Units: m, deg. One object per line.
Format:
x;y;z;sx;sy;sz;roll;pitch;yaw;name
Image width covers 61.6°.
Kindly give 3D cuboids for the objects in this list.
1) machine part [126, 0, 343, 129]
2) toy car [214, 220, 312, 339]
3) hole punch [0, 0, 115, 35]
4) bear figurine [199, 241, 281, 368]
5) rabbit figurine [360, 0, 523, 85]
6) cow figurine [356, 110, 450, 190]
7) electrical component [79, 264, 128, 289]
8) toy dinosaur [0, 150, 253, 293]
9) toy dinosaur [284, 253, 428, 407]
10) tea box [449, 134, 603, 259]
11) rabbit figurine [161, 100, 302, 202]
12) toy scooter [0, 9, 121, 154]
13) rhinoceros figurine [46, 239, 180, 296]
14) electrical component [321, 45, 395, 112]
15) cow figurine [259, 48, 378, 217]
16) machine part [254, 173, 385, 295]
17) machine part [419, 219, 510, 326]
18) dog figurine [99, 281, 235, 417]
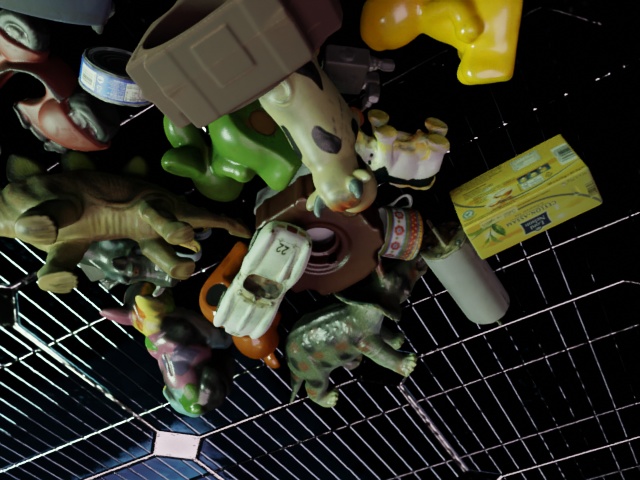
-0.081;-0.212;0.537;0.201;0.201;0.087;-27;127;17;machine part
-0.077;0.058;0.694;0.073;0.056;0.201;22;123;-15;toy car
-0.268;-0.285;0.550;0.116;0.092;0.142;14;122;-16;hole punch
-0.101;0.114;0.849;0.132;0.120;0.195;-45;143;-6;bear figurine
0.125;-0.247;0.575;0.173;0.122;0.162;5;136;19;rabbit figurine
0.079;-0.114;0.705;0.167;0.068;0.098;6;133;-5;cow figurine
-0.335;0.037;0.834;0.063;0.021;0.093;-15;125;9;electrical component
-0.310;-0.034;0.656;0.471;0.199;0.105;3;123;-26;toy dinosaur
0.019;0.165;0.891;0.192;0.131;0.405;44;120;-15;toy dinosaur
0.274;-0.058;0.731;0.170;0.098;0.068;-28;123;21;tea box
-0.118;-0.101;0.673;0.159;0.121;0.170;11;147;-30;rabbit figurine
-0.340;-0.171;0.643;0.135;0.075;0.183;-24;122;16;toy scooter
-0.288;0.016;0.765;0.190;0.112;0.073;18;123;-6;rhinoceros figurine
0.030;-0.191;0.644;0.102;0.045;0.078;7;165;-12;electrical component
0.003;-0.112;0.592;0.085;0.127;0.194;-21;116;29;cow figurine
-0.001;-0.002;0.719;0.179;0.056;0.179;-1;129;-1;machine part
0.224;0.052;0.827;0.079;0.079;0.243;-30;123;20;machine part
-0.238;0.162;0.843;0.108;0.191;0.219;-21;141;21;dog figurine
